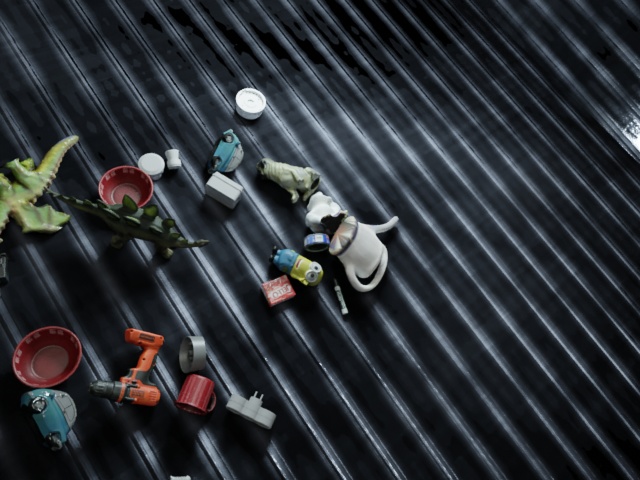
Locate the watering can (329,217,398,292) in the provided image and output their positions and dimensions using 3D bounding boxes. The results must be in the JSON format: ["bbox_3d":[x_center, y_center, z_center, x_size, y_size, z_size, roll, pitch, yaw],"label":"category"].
[{"bbox_3d":[0.153,0.004,1.738,0.222,0.103,0.355,41,53,-23],"label":"watering can"}]

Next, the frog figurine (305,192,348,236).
[{"bbox_3d":[0.005,-0.089,1.769,0.138,0.120,0.162,-31,42,-19],"label":"frog figurine"}]

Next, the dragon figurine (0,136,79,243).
[{"bbox_3d":[-0.842,-0.129,1.526,0.416,0.121,0.242,-38,97,-27],"label":"dragon figurine"}]
